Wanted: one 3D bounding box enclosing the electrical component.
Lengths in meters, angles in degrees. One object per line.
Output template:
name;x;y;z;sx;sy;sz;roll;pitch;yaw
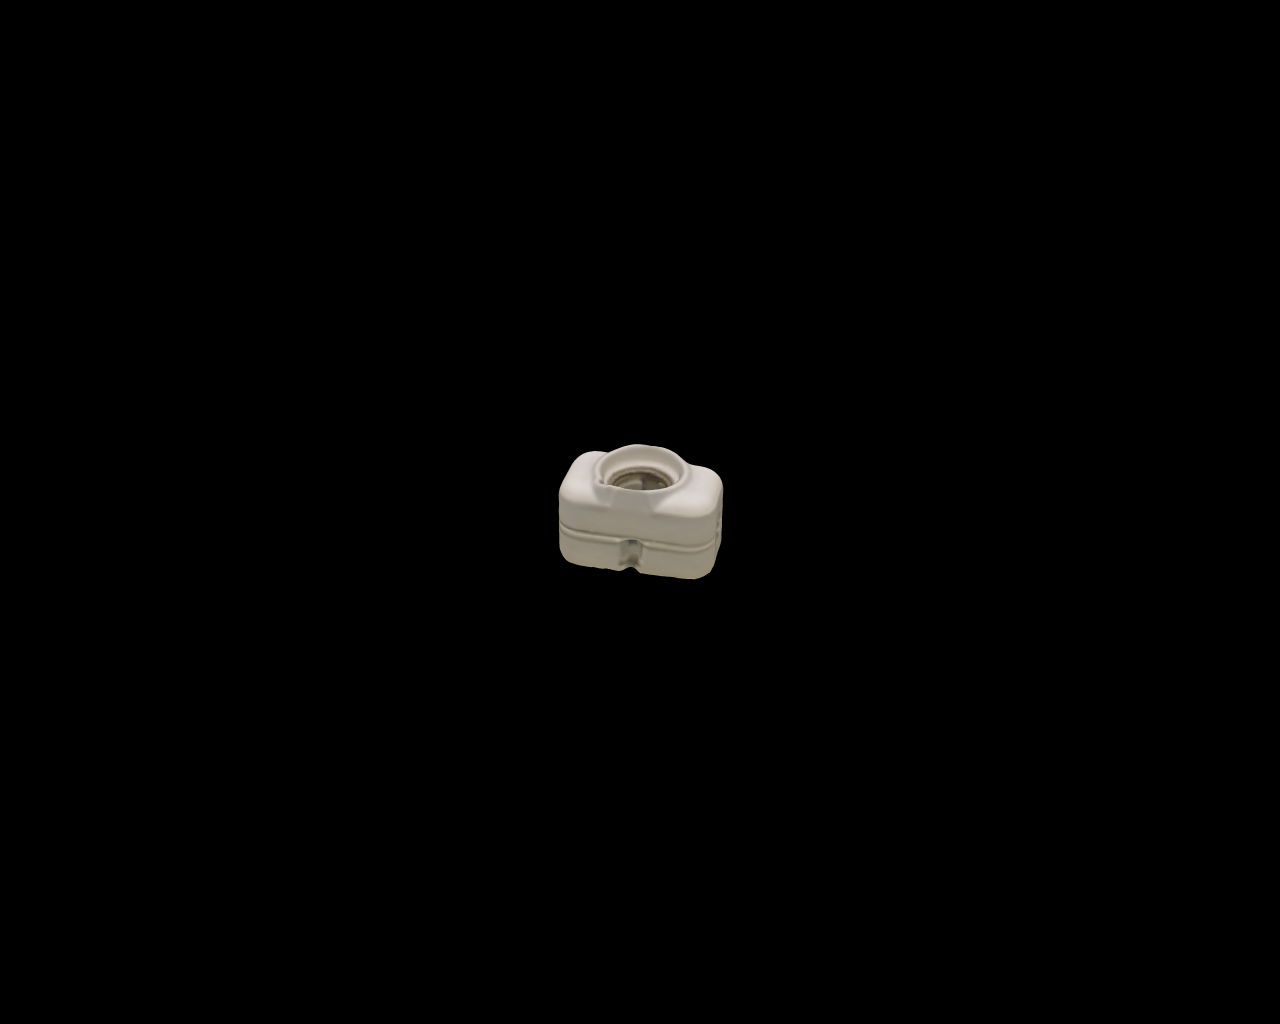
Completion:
electrical component;0.001;-0.003;0.650;0.095;0.059;0.054;8;36;11
